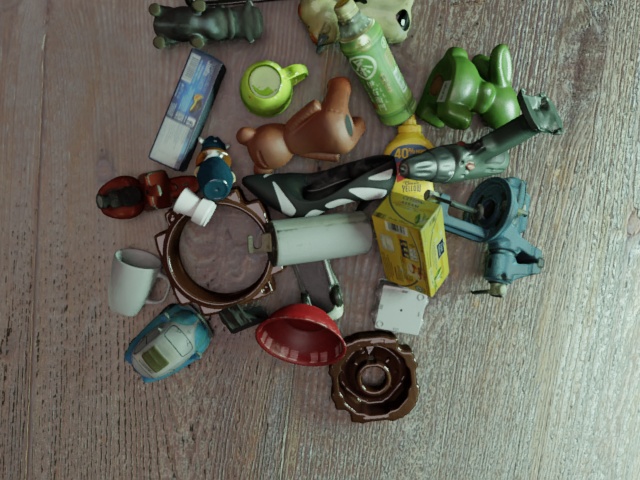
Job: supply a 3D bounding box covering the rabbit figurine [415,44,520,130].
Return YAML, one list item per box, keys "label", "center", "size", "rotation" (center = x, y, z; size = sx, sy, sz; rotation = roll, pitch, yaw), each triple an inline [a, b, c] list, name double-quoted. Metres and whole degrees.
- label: "rabbit figurine"
  center: [0.274, -0.253, 0.938]
  size: [0.170, 0.121, 0.159]
  rotation: [15, 89, -22]

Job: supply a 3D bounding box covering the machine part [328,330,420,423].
- label: "machine part"
  center: [0.099, 0.253, 1.003]
  size: [0.179, 0.056, 0.179]
  rotation: [0, 97, 0]

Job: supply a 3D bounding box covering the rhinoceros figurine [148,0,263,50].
- label: "rhinoceros figurine"
  center: [-0.191, -0.357, 0.895]
  size: [0.190, 0.112, 0.073]
  rotation: [1, 108, 10]

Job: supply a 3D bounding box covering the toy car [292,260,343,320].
- label: "toy car"
  center: [-0.013, 0.053, 0.976]
  size: [0.074, 0.056, 0.201]
  rotation: [-17, 96, 6]

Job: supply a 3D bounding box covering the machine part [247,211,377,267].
- label: "machine part"
  center: [-0.002, -0.003, 0.898]
  size: [0.243, 0.079, 0.079]
  rotation: [-8, 98, -20]

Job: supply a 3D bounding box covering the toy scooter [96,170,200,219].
- label: "toy scooter"
  center: [-0.301, -0.078, 0.908]
  size: [0.184, 0.135, 0.075]
  rotation: [-12, 99, 0]

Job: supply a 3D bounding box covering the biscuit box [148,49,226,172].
- label: "biscuit box"
  center: [-0.227, -0.222, 0.930]
  size: [0.059, 0.063, 0.202]
  rotation: [24, 95, -4]

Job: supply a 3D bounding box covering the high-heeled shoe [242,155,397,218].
- label: "high-heeled shoe"
  center: [0.003, -0.107, 0.908]
  size: [0.249, 0.086, 0.145]
  rotation: [13, 129, -17]

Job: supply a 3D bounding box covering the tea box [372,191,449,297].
- label: "tea box"
  center: [0.156, 0.009, 0.910]
  size: [0.098, 0.169, 0.068]
  rotation: [22, 58, 33]

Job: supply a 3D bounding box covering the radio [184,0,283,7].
- label: "radio"
  center: [-0.117, -0.442, 0.873]
  size: [0.230, 0.131, 0.073]
  rotation: [-7, 95, -2]

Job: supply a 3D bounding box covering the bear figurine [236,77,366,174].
- label: "bear figurine"
  center: [-0.033, -0.184, 0.930]
  size: [0.196, 0.132, 0.120]
  rotation: [-9, 129, 26]

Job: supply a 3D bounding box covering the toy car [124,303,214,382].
- label: "toy car"
  center: [-0.279, 0.191, 0.958]
  size: [0.162, 0.103, 0.109]
  rotation: [-36, 96, 0]

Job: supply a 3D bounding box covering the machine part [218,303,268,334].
- label: "machine part"
  center: [-0.136, 0.138, 0.941]
  size: [0.084, 0.139, 0.039]
  rotation: [-14, 78, 1]

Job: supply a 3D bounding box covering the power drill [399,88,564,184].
- label: "power drill"
  center: [0.266, -0.152, 0.864]
  size: [0.232, 0.207, 0.086]
  rotation: [-6, 66, -40]

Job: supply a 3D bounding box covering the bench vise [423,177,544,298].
- label: "bench vise"
  center: [0.278, -0.020, 0.936]
  size: [0.240, 0.129, 0.223]
  rotation: [18, 88, -22]

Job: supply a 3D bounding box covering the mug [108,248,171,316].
- label: "mug"
  center: [-0.325, 0.083, 0.959]
  size: [0.109, 0.081, 0.107]
  rotation: [20, 108, -10]

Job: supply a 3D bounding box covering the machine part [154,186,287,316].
- label: "machine part"
  center: [-0.173, 0.020, 0.950]
  size: [0.201, 0.087, 0.200]
  rotation: [-19, 97, -1]

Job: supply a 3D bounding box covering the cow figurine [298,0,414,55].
- label: "cow figurine"
  center: [0.059, -0.379, 0.915]
  size: [0.195, 0.085, 0.127]
  rotation: [6, 93, -6]

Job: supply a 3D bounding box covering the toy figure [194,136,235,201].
- label: "toy figure"
  center: [-0.182, -0.126, 0.911]
  size: [0.058, 0.155, 0.064]
  rotation: [-40, 126, 18]
